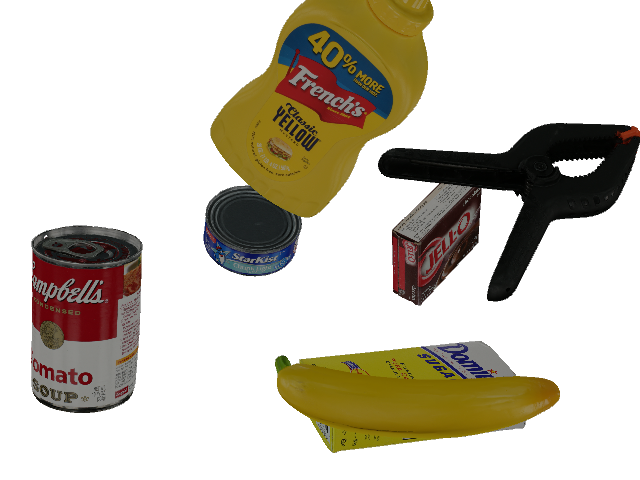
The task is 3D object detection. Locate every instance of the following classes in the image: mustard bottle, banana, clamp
[{"bbox_3d":[0.012,-0.102,0.677,0.192,0.096,0.058,-47,2,40],"label":"mustard bottle"},{"bbox_3d":[0.051,0.099,0.691,0.198,0.037,0.069,5,32,19],"label":"banana"},{"bbox_3d":[0.171,-0.037,0.839,0.209,0.165,0.036,-16,-38,-15],"label":"clamp"}]

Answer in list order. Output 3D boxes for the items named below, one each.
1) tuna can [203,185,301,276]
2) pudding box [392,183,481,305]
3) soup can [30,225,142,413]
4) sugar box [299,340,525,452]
[{"bbox_3d":[-0.061,-0.009,0.952,0.086,0.034,0.086,7,43,-6],"label":"tuna can"},{"bbox_3d":[0.116,-0.004,1.067,0.039,0.090,0.113,27,53,26],"label":"pudding box"},{"bbox_3d":[-0.150,0.049,0.679,0.068,0.102,0.068,6,20,-2],"label":"soup can"},{"bbox_3d":[0.078,0.129,0.907,0.176,0.048,0.093,-7,25,-17],"label":"sugar box"}]
